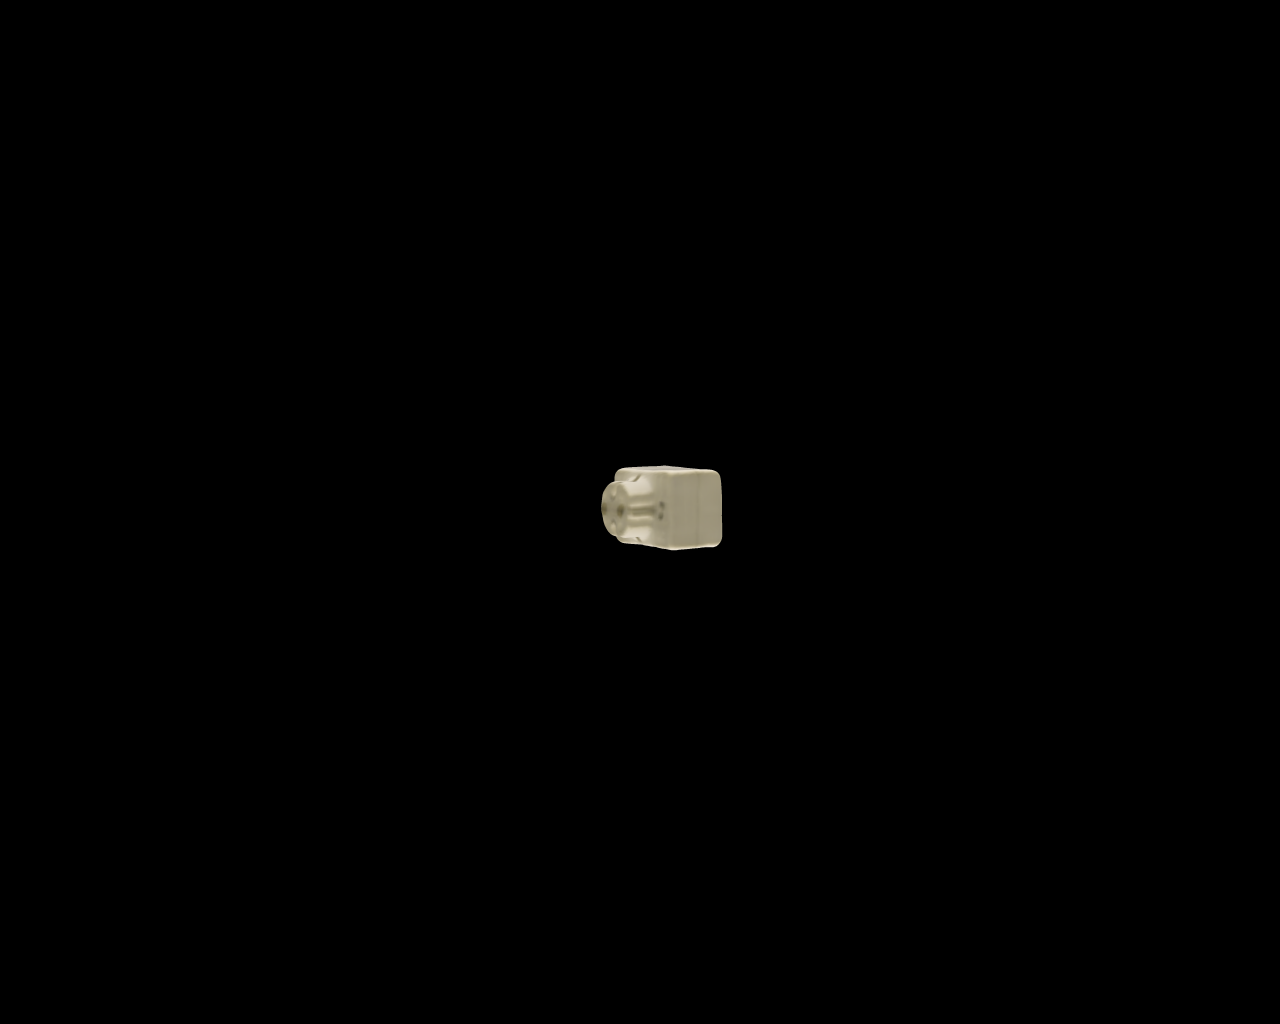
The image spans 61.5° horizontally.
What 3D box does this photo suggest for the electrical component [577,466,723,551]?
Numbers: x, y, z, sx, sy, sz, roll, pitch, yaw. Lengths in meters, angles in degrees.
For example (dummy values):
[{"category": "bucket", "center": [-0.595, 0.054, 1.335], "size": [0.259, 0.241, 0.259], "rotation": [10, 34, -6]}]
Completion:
[{"category": "electrical component", "center": [0.001, -0.003, 0.650], "size": [0.077, 0.047, 0.066], "rotation": [-3, 6, -32]}]
